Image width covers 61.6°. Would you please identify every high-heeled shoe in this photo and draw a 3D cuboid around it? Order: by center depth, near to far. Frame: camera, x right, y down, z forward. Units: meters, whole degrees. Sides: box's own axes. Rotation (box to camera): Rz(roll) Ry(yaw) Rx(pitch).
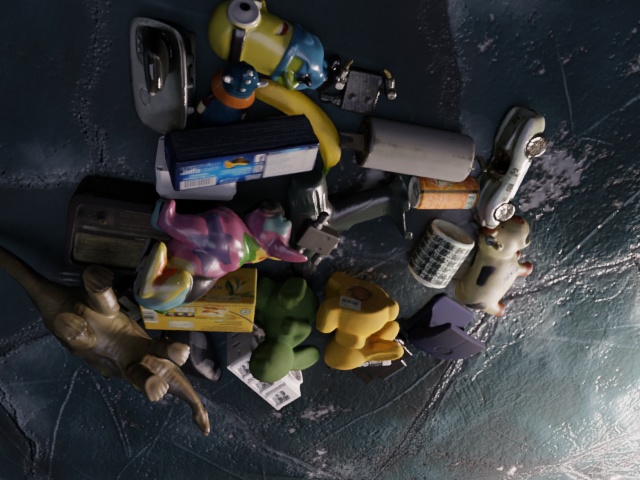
[{"bbox_3d":[-0.221,0.166,0.977,0.086,0.145,0.248,11,156,21],"label":"high-heeled shoe"}]

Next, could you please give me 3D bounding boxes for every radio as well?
[{"bbox_3d":[-0.265,-0.015,0.831,0.230,0.073,0.131,7,121,-16],"label":"radio"}]

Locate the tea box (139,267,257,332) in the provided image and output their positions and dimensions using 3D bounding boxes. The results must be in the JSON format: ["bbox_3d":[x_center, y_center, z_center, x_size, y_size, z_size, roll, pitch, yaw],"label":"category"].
[{"bbox_3d":[-0.185,0.090,0.828,0.170,0.068,0.098,3,144,-10],"label":"tea box"}]

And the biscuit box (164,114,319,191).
[{"bbox_3d":[-0.107,-0.120,0.733,0.203,0.063,0.059,-11,148,-20],"label":"biscuit box"}]

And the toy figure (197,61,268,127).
[{"bbox_3d":[-0.123,-0.191,0.718,0.058,0.064,0.154,58,144,4],"label":"toy figure"}]

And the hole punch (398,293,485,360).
[{"bbox_3d":[0.239,0.183,1.034,0.142,0.092,0.115,29,117,-28],"label":"hole punch"}]

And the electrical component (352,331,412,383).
[{"bbox_3d":[0.109,0.214,1.048,0.115,0.058,0.134,-36,120,15],"label":"electrical component"}]

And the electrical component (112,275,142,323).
[{"bbox_3d":[-0.335,0.096,0.904,0.075,0.048,0.119,-37,120,12],"label":"electrical component"}]

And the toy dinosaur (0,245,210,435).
[{"bbox_3d":[-0.338,0.125,0.791,0.471,0.105,0.198,44,146,-2],"label":"toy dinosaur"}]

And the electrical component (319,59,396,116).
[{"bbox_3d":[0.058,-0.219,0.775,0.102,0.045,0.078,13,117,-17],"label":"electrical component"}]

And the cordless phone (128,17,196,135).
[{"bbox_3d":[-0.197,-0.189,0.670,0.089,0.184,0.146,-1,122,-14],"label":"cordless phone"}]

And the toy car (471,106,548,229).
[{"bbox_3d":[0.298,-0.113,0.865,0.056,0.074,0.201,8,120,-19],"label":"toy car"}]

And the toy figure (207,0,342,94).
[{"bbox_3d":[-0.061,-0.252,0.715,0.180,0.082,0.089,25,112,-25],"label":"toy figure"}]

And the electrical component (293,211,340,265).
[{"bbox_3d":[-0.002,-0.002,0.826,0.063,0.021,0.094,21,123,-24],"label":"electrical component"}]

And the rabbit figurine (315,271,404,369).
[{"bbox_3d":[0.064,0.158,0.946,0.162,0.122,0.173,11,120,-8],"label":"rabbit figurine"}]

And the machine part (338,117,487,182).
[{"bbox_3d":[0.144,-0.138,0.823,0.243,0.079,0.079,6,120,-13],"label":"machine part"}]

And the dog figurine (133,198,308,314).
[{"bbox_3d":[-0.134,0.023,0.759,0.219,0.108,0.191,15,82,-22],"label":"dog figurine"}]

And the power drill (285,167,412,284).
[{"bbox_3d":[0.042,-0.025,0.880,0.207,0.086,0.231,-7,132,3],"label":"power drill"}]

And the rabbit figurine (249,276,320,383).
[{"bbox_3d":[-0.072,0.166,0.918,0.121,0.170,0.158,3,147,27],"label":"rabbit figurine"}]

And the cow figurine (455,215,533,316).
[{"bbox_3d":[0.307,0.039,0.960,0.127,0.086,0.194,11,120,-23],"label":"cow figurine"}]
